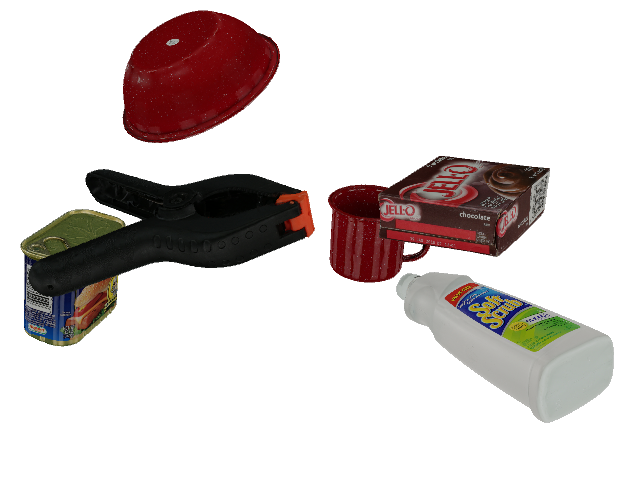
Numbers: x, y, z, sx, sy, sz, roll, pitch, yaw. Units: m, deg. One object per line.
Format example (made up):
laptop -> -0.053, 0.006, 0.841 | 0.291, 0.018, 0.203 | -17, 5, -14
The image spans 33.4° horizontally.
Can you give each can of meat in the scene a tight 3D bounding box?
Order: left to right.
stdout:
can of meat -> -0.214, 0.032, 0.922 | 0.057, 0.084, 0.102 | 15, 26, 14

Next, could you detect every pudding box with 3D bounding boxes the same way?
pudding box -> 0.105, -0.027, 0.766 | 0.090, 0.039, 0.113 | 10, 21, 27

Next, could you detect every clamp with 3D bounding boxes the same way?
clamp -> -0.093, -0.005, 0.655 | 0.172, 0.039, 0.120 | 0, 42, 22

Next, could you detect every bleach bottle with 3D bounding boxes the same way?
bleach bottle -> 0.158, 0.087, 1.043 | 0.102, 0.068, 0.251 | -21, 28, -30

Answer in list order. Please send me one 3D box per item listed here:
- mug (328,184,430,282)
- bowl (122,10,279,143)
mug -> 0.065, -0.005, 1.179 | 0.117, 0.081, 0.093 | 5, 26, 2
bowl -> -0.121, -0.162, 0.977 | 0.162, 0.162, 0.055 | 0, -44, 32
